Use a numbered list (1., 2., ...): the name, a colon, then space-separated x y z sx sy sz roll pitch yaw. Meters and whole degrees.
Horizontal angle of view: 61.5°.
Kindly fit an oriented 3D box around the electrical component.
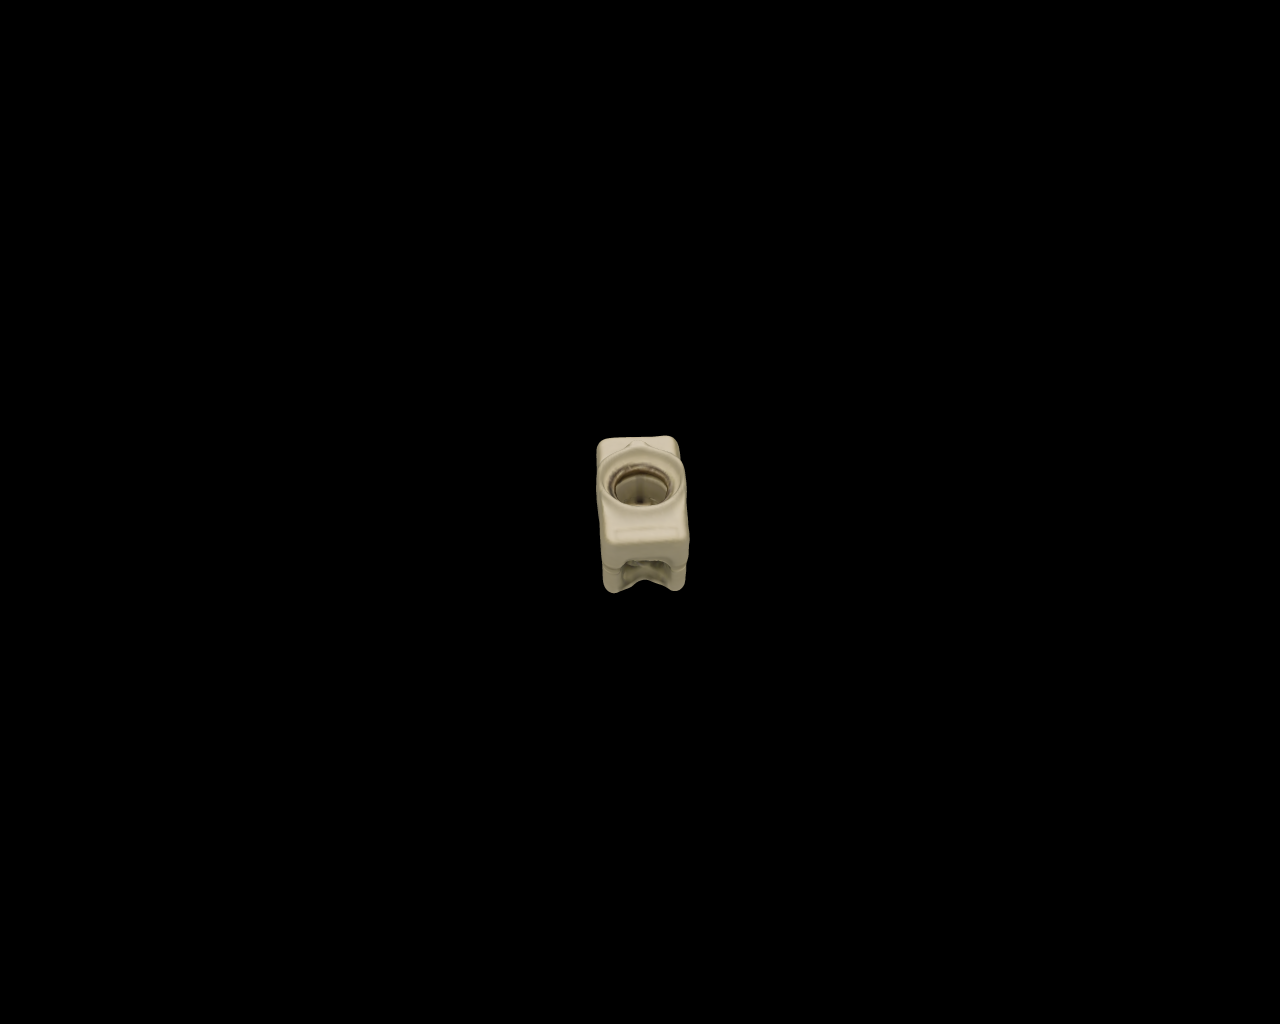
1. electrical component: 0.001 -0.003 0.650 0.050 0.090 0.055 -2 -43 -2
